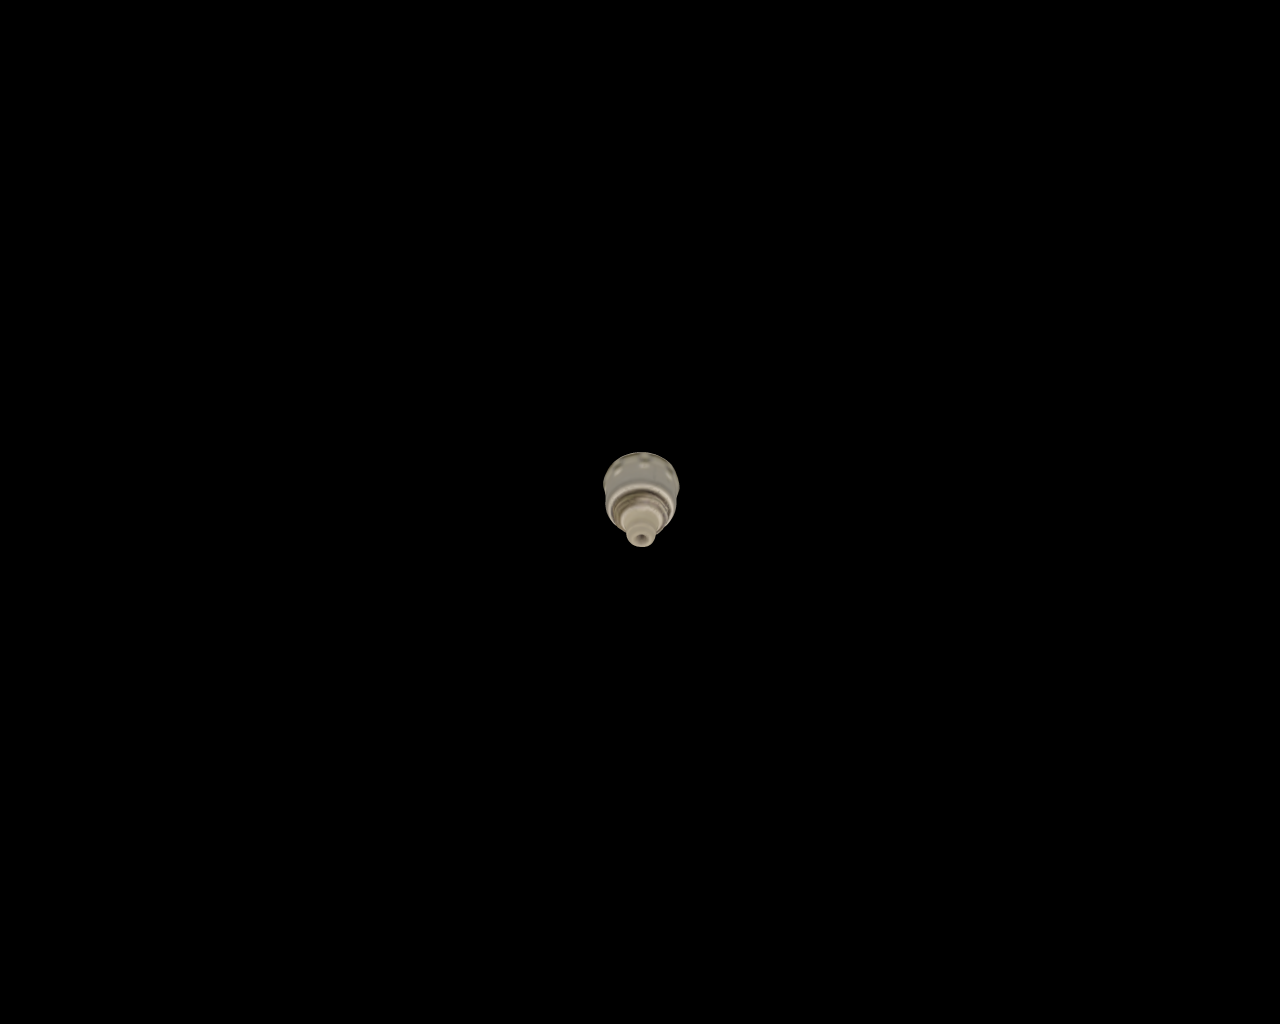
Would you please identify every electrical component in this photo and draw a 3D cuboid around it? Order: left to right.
[{"bbox_3d":[0.001,-0.003,0.650,0.048,0.048,0.062,0,40,0],"label":"electrical component"}]
